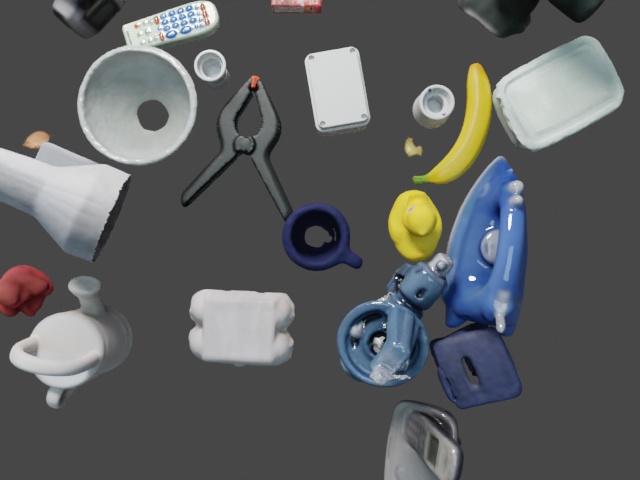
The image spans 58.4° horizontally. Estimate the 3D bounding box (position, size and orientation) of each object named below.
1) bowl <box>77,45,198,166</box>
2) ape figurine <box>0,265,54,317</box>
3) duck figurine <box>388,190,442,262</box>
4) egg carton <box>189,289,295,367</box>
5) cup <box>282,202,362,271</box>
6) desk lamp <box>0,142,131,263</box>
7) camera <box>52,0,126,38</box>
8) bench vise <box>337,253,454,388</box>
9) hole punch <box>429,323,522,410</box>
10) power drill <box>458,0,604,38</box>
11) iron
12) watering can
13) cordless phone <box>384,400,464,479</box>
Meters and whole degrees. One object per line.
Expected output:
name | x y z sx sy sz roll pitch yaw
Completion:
bowl | -0.249 -0.184 0.817 0.167 0.074 0.167 0 89 1
ape figurine | -0.425 0.073 0.806 0.078 0.092 0.076 -14 89 1
duck figurine | 0.138 -0.021 0.806 0.077 0.086 0.105 -3 89 1
egg carton | -0.111 0.125 0.814 0.150 0.069 0.107 2 89 1
cup | 0.007 0.003 0.802 0.118 0.095 0.092 32 90 1
desk lamp | -0.334 -0.058 0.747 0.203 0.213 0.118 23 90 1
camera | -0.346 -0.388 0.807 0.137 0.101 0.143 42 90 1
bench vise | 0.094 0.103 0.738 0.121 0.219 0.207 19 90 1
hole punch | 0.215 0.179 0.800 0.101 0.091 0.109 -23 89 0
power drill | 0.252 -0.355 0.748 0.229 0.208 0.075 36 90 1
iron | 0.243 0.003 0.777 0.118 0.141 0.258 8 89 1
watering can | -0.328 0.135 0.754 0.101 0.194 0.173 -5 89 1
cordless phone | 0.142 0.301 0.752 0.094 0.185 0.148 6 89 1
